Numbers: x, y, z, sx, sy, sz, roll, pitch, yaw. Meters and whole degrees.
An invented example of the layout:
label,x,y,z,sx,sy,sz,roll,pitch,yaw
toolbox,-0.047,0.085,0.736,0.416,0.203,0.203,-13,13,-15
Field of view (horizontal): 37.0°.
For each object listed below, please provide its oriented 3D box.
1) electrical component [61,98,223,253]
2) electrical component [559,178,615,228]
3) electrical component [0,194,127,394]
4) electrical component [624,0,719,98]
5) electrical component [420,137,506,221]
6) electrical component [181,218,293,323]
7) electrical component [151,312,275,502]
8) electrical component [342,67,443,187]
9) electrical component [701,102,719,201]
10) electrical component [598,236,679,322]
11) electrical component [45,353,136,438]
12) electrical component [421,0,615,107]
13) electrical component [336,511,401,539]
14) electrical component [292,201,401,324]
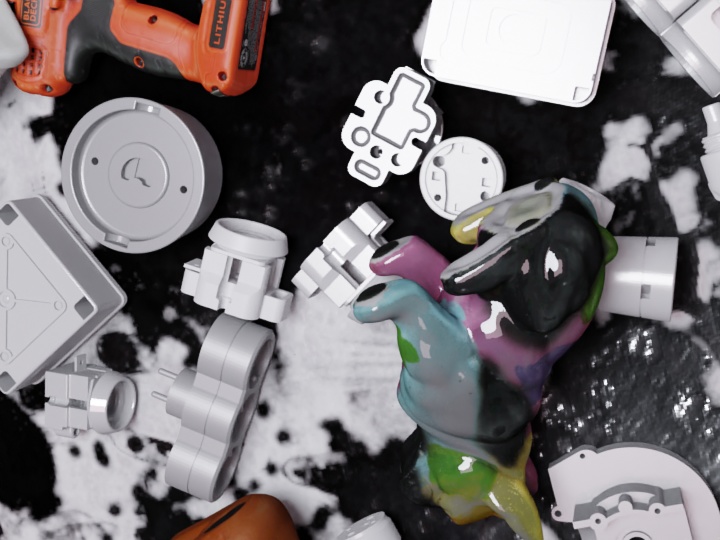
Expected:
label,x,y,z,sx,sy,sz,roll,pitch,yaw
electrical component,-0.151,-0.069,0.773,0.108,0.060,0.108,2,98,13
electrical component,0.138,-0.026,0.717,0.043,0.043,0.062,29,105,8
electrical component,-0.253,0.018,0.812,0.109,0.056,0.108,-41,87,15
electrical component,0.192,-0.183,0.658,0.062,0.089,0.150,-41,87,15
electrical component,0.072,-0.062,0.726,0.055,0.047,0.055,2,98,14
electrical component,-0.084,-0.002,0.768,0.078,0.058,0.057,17,104,11
electrical component,-0.118,0.095,0.792,0.074,0.052,0.138,20,102,11
electrical component,0.025,-0.097,0.728,0.058,0.057,0.078,29,103,8
electrical component,0.236,-0.077,0.691,0.035,0.035,0.061,-19,90,15
electrical component,0.182,0.004,0.706,0.047,0.055,0.055,5,99,17
electrical component,-0.205,0.098,0.818,0.055,0.048,0.066,6,99,20
electrical component,0.103,-0.154,0.701,0.113,0.057,0.078,13,100,12
electrical component,0.013,0.210,0.780,0.045,0.045,0.055,-29,90,16
electrical component,0.000,0.000,0.748,0.057,0.058,0.078,46,105,7
